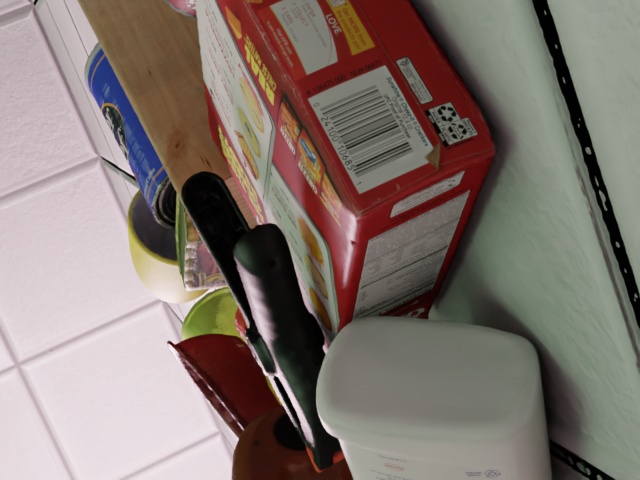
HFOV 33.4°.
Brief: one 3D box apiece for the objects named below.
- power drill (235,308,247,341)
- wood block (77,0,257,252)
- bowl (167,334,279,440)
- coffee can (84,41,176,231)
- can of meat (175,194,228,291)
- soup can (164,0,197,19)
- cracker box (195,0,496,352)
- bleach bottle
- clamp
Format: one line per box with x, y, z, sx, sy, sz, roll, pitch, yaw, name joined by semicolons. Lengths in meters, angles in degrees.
-0.059;0.036;0.969;0.185;0.057;0.187;26;139;65;power drill
-0.086;-0.109;0.714;0.206;0.090;0.091;60;173;22;wood block
-0.071;0.140;0.982;0.162;0.055;0.162;48;167;15;bowl
-0.109;-0.092;0.826;0.140;0.102;0.103;59;166;26;coffee can
-0.061;-0.007;0.781;0.102;0.083;0.057;103;158;-55;can of meat
-0.054;-0.163;0.545;0.068;0.068;0.102;64;167;5;soup can
0.003;-0.049;0.519;0.164;0.072;0.214;62;168;19;cracker box
0.070;0.146;0.556;0.251;0.103;0.068;76;-155;-43;bleach bottle
-0.017;0.048;0.537;0.171;0.039;0.120;63;175;-15;clamp
